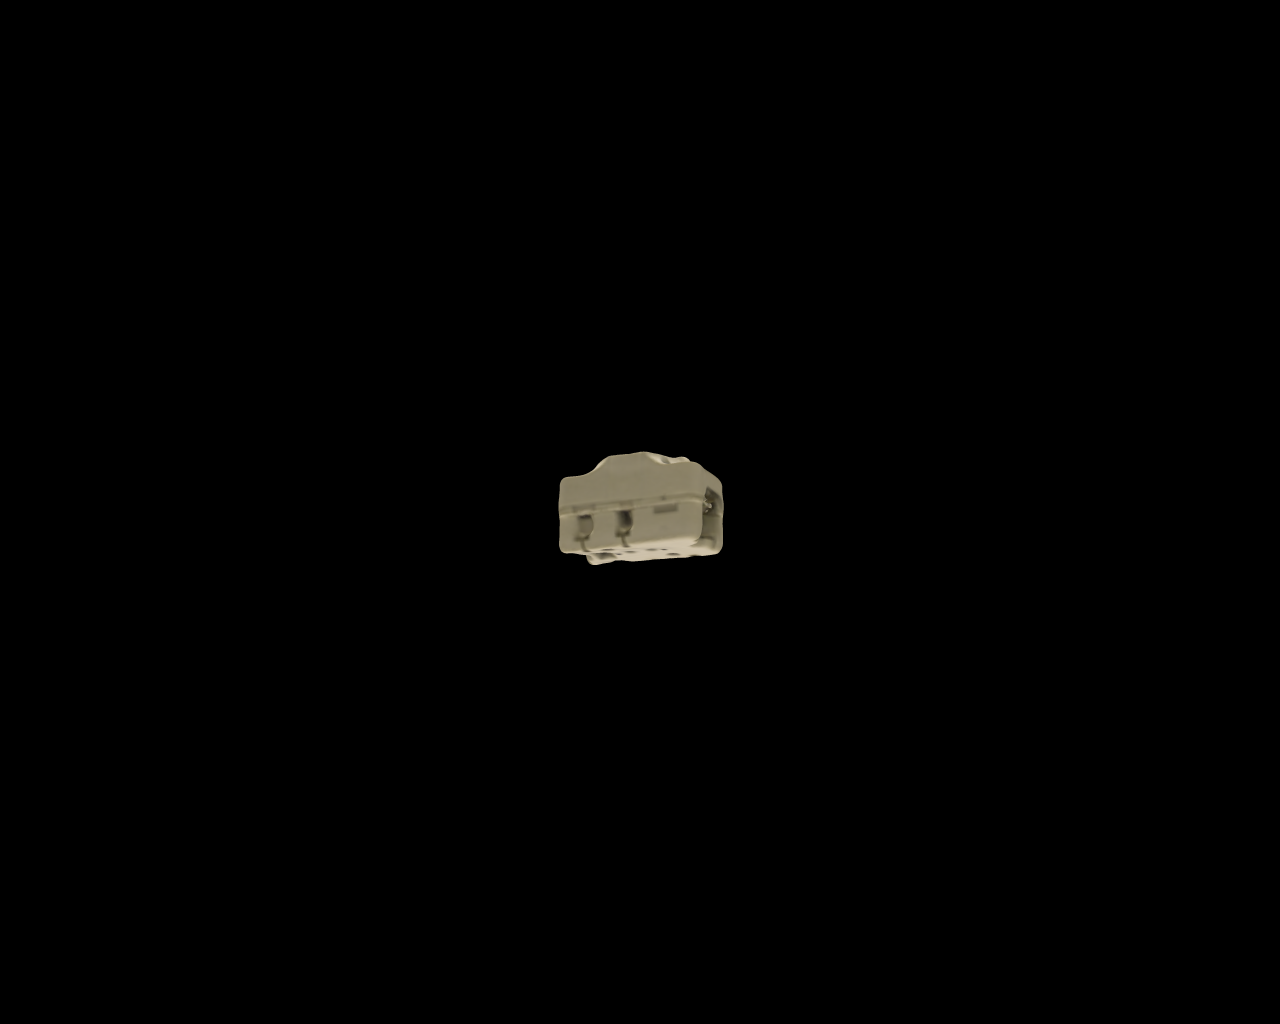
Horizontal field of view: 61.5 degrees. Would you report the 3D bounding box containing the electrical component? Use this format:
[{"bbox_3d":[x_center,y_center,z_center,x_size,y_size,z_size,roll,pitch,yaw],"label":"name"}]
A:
[{"bbox_3d":[0.001,-0.003,0.650,0.089,0.056,0.050,-6,-15,22],"label":"electrical component"}]
